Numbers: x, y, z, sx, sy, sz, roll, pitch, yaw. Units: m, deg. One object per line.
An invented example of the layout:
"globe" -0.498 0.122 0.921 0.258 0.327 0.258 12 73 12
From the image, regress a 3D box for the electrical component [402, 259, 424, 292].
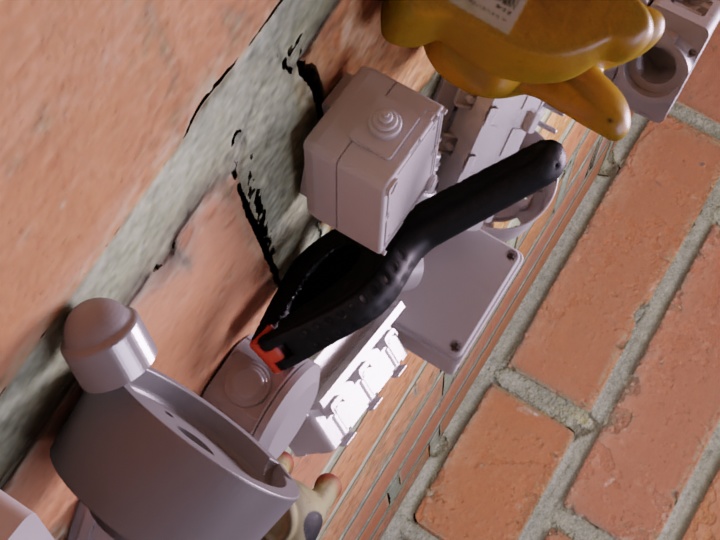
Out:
"electrical component" 0.000 0.000 0.743 0.081 0.043 0.043 -12 137 -39

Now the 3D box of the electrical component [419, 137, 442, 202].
"electrical component" 0.037 -0.063 0.775 0.078 0.040 0.040 -64 167 22

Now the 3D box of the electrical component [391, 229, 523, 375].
"electrical component" 0.059 0.011 0.877 0.108 0.109 0.056 -56 170 -17

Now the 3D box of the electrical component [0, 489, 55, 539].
"electrical component" -0.156 0.137 0.408 0.089 0.062 0.150 -54 167 -26

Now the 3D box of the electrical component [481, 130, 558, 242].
"electrical component" 0.121 -0.076 0.959 0.099 0.099 0.064 -55 173 -23

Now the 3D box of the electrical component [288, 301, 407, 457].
"electrical component" -0.018 0.077 0.793 0.079 0.063 0.121 -16 -157 41

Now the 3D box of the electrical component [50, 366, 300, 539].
"electrical component" -0.088 0.093 0.485 0.060 0.108 0.108 -53 168 -1

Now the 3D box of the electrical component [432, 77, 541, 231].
"electrical component" 0.084 -0.094 0.811 0.079 0.063 0.121 2 127 -30

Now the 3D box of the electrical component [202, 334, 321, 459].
"electrical component" -0.064 0.084 0.683 0.080 0.051 0.080 -56 167 -19

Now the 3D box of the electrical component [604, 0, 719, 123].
"electrical component" 0.194 -0.192 0.848 0.061 0.150 0.089 -50 164 -44

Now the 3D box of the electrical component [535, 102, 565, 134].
"electrical component" 0.135 -0.141 0.906 0.047 0.077 0.065 -48 163 -44

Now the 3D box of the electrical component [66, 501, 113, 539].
"electrical component" -0.118 0.155 0.618 0.109 0.056 0.108 -38 155 -59

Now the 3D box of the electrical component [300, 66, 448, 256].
"electrical component" 0.004 -0.064 0.591 0.061 0.061 0.096 -55 167 -21
